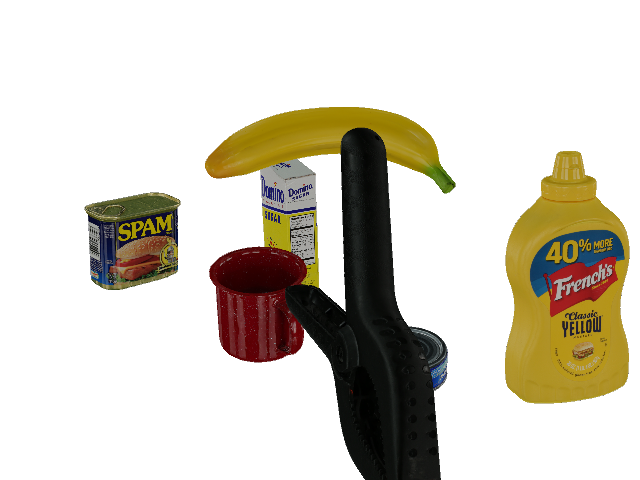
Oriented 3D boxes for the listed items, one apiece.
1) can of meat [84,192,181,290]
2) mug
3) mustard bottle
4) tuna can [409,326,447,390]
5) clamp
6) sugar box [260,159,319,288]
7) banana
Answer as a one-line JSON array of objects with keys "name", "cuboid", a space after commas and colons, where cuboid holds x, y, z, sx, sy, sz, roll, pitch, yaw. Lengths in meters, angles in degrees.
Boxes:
[{"name": "can of meat", "cuboid": [-0.202, 0.000, 1.160, 0.101, 0.084, 0.058, -14, 25, -40]}, {"name": "mug", "cuboid": [-0.051, 0.068, 1.020, 0.093, 0.081, 0.117, -20, 34, -32]}, {"name": "mustard bottle", "cuboid": [0.191, 0.026, 0.823, 0.096, 0.192, 0.058, -7, 15, -12]}, {"name": "tuna can", "cuboid": [0.094, 0.128, 1.148, 0.086, 0.034, 0.086, -1, 28, 0]}, {"name": "clamp", "cuboid": [0.028, 0.053, 0.596, 0.036, 0.210, 0.165, -3, -44, -19]}, {"name": "sugar box", "cuboid": [-0.038, -0.009, 1.281, 0.048, 0.176, 0.093, -13, 25, -19]}, {"name": "banana", "cuboid": [0.009, -0.076, 0.840, 0.197, 0.069, 0.037, 2, -41, -7]}]
